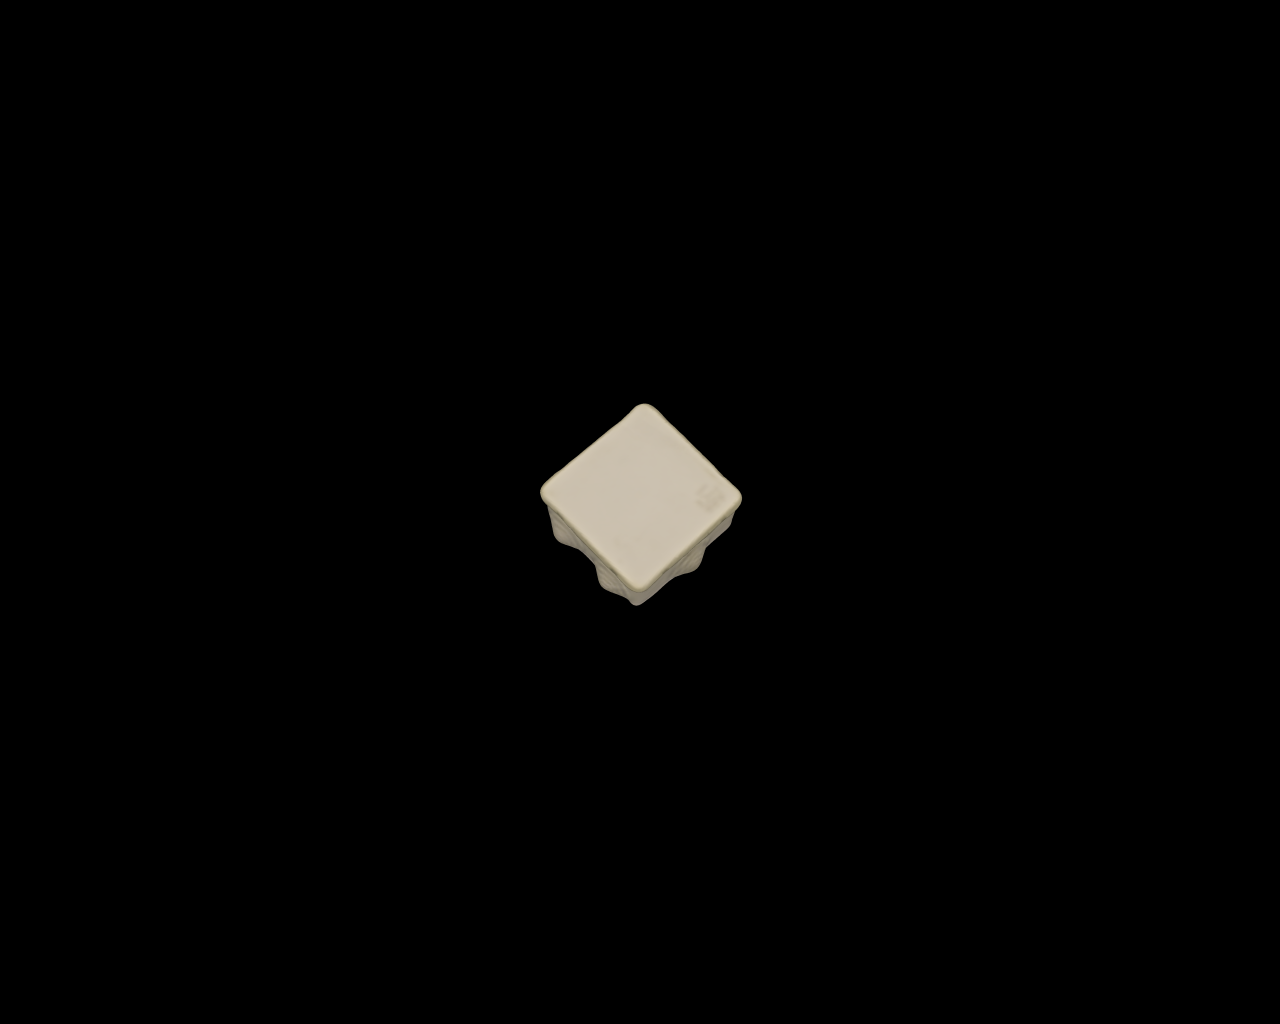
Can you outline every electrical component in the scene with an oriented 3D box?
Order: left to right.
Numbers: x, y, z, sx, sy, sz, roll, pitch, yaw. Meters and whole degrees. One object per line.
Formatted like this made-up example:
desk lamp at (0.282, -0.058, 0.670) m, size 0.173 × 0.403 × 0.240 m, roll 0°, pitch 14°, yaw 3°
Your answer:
electrical component at (0.001, -0.003, 0.650) m, size 0.100 × 0.100 × 0.048 m, roll -41°, pitch -15°, yaw -14°
